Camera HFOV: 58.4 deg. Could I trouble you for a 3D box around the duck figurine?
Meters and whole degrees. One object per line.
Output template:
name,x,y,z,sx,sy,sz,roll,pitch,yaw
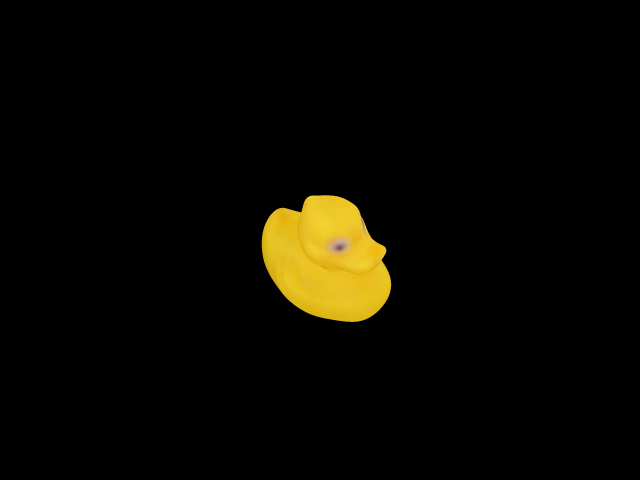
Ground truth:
duck figurine,0.004,0.001,0.400,0.104,0.086,0.078,33,61,21
